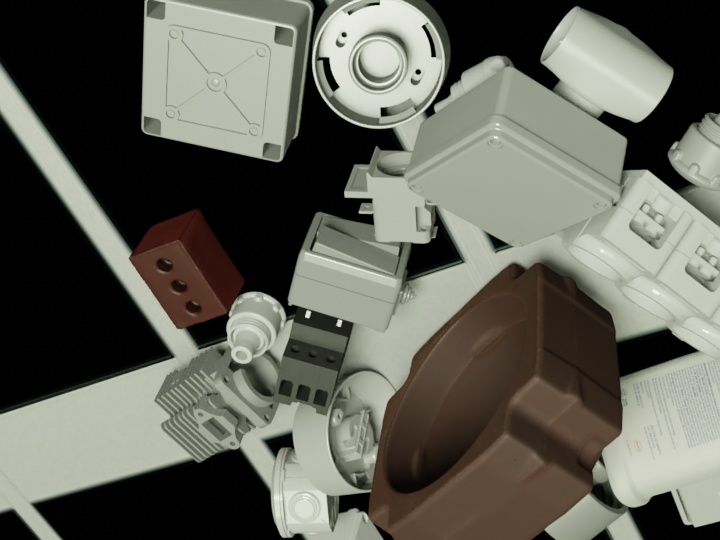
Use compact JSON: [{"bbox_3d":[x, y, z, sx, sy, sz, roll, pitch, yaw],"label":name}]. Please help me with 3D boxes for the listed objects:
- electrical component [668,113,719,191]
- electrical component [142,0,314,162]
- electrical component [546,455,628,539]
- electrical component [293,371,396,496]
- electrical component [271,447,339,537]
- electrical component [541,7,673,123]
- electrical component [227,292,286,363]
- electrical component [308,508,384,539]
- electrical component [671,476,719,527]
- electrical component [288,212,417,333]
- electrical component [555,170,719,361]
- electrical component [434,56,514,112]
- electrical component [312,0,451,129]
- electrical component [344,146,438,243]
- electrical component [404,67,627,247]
[{"bbox_3d":[0.245,-0.088,0.734,0.048,0.048,0.062,25,119,-5],"label":"electrical component"},{"bbox_3d":[-0.095,-0.143,0.761,0.109,0.056,0.108,12,126,4],"label":"electrical component"},{"bbox_3d":[0.177,0.166,0.887,0.060,0.108,0.108,-39,109,25],"label":"electrical component"},{"bbox_3d":[-0.009,0.141,0.916,0.064,0.099,0.099,-21,117,31],"label":"electrical component"},{"bbox_3d":[-0.049,0.201,0.975,0.051,0.080,0.080,-3,123,8],"label":"electrical component"},{"bbox_3d":[0.156,-0.125,0.727,0.077,0.044,0.079,30,125,-9],"label":"electrical component"},{"bbox_3d":[-0.090,0.052,0.890,0.048,0.062,0.048,6,125,8],"label":"electrical component"},{"bbox_3d":[-0.009,0.303,1.018,0.056,0.108,0.108,-17,119,25],"label":"electrical component"},{"bbox_3d":[0.304,0.166,0.885,0.096,0.061,0.061,-15,119,21],"label":"electrical component"},{"bbox_3d":[0.000,0.000,0.836,0.096,0.061,0.061,17,126,0],"label":"electrical component"},{"bbox_3d":[0.220,-0.001,0.759,0.150,0.089,0.061,35,87,-13],"label":"electrical component"},{"bbox_3d":[0.080,-0.123,0.751,0.061,0.035,0.035,-24,116,29],"label":"electrical component"},{"bbox_3d":[0.014,-0.147,0.746,0.099,0.064,0.099,2,112,4],"label":"electrical component"},{"bbox_3d":[0.033,-0.055,0.804,0.081,0.042,0.063,2,126,12],"label":"electrical component"},{"bbox_3d":[0.105,-0.073,0.732,0.109,0.056,0.109,27,153,-22],"label":"electrical component"}]
